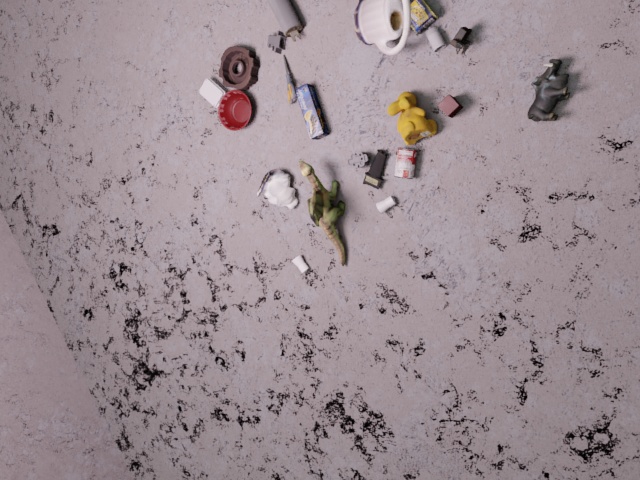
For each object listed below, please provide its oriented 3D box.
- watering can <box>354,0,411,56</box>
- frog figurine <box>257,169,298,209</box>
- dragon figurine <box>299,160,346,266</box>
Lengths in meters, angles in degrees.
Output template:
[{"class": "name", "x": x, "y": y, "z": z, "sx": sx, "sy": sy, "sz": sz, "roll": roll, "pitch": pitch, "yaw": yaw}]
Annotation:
[{"class": "watering can", "x": 0.211, "y": -0.786, "z": 1.709, "sx": 0.225, "sy": 0.105, "sz": 0.345, "roll": 7, "pitch": 105, "yaw": 51}, {"class": "frog figurine", "x": -0.151, "y": -0.198, "z": 2.011, "sx": 0.159, "sy": 0.124, "sz": 0.136, "roll": 25, "pitch": 101, "yaw": -16}, {"class": "dragon figurine", "x": 0.006, "y": -0.093, "z": 1.852, "sx": 0.121, "sy": 0.243, "sz": 0.412, "roll": -18, "pitch": 86, "yaw": 23}]
